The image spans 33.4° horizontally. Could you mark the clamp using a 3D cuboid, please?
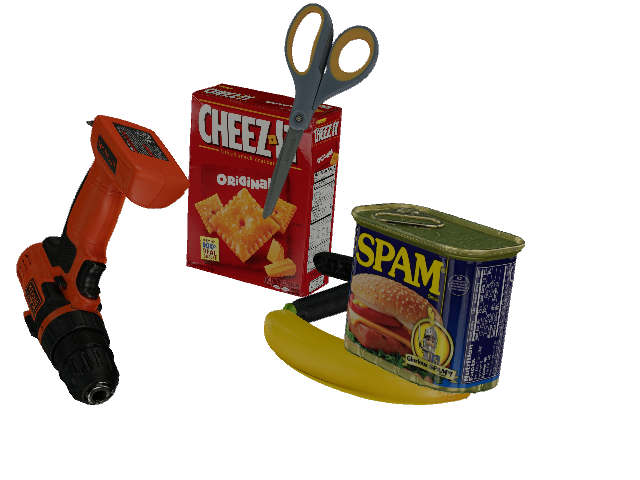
[{"bbox_3d":[0.053,0.046,1.040,0.172,0.039,0.120,-2,32,25],"label":"clamp"}]

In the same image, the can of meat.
[{"bbox_3d":[0.060,0.031,0.603,0.057,0.084,0.102,-7,19,-39],"label":"can of meat"}]

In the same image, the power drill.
[{"bbox_3d":[-0.173,0.011,0.839,0.057,0.188,0.185,15,25,-40],"label":"power drill"}]

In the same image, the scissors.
[{"bbox_3d":[0.001,-0.117,0.977,0.096,0.202,0.016,4,-4,12],"label":"scissors"}]

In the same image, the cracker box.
[{"bbox_3d":[-0.069,-0.057,1.219,0.164,0.214,0.072,15,24,25],"label":"cracker box"}]

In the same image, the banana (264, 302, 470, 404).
[{"bbox_3d":[0.019,0.086,0.815,0.198,0.037,0.069,22,39,40],"label":"banana"}]
